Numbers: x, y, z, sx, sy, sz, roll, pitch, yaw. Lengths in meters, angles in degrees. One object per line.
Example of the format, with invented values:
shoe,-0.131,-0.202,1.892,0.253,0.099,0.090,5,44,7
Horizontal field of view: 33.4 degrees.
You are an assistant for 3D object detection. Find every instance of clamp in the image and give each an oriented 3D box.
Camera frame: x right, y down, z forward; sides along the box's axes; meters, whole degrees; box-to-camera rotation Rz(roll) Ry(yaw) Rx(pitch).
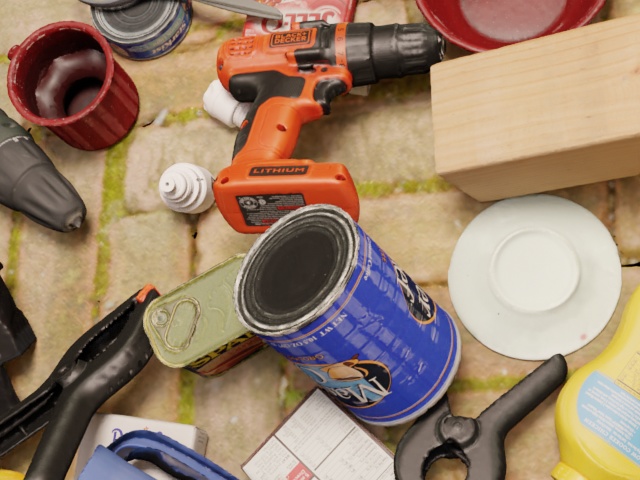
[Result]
clamp,-0.195,0.116,0.825,0.165,0.036,0.209,-10,35,45
clamp,0.110,0.138,0.764,0.120,0.039,0.171,2,59,20

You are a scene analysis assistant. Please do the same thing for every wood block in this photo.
wood block,0.193,-0.096,0.771,0.206,0.090,0.090,-10,72,29

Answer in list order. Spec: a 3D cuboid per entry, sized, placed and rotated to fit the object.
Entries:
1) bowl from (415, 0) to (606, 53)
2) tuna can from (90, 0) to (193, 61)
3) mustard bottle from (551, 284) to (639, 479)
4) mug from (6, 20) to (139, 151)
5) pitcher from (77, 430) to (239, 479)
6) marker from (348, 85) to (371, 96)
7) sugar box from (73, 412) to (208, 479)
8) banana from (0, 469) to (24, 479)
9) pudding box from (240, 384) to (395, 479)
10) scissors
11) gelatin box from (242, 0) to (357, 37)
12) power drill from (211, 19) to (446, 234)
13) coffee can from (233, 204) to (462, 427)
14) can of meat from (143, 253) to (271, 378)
bowl,0.155,-0.211,0.862,0.162,0.055,0.162,-3,74,11
tuna can,-0.157,-0.204,0.938,0.086,0.033,0.086,-3,74,11
mustard bottle,0.223,0.118,0.754,0.096,0.058,0.191,36,84,12
mug,-0.214,-0.130,0.905,0.117,0.081,0.093,26,81,17
pitcher,-0.078,0.243,0.725,0.242,0.145,0.149,29,87,-5
marker,-0.018,-0.136,0.897,0.121,0.020,0.020,7,76,14
sugar box,-0.147,0.225,0.812,0.093,0.048,0.176,6,73,12
banana,-0.330,0.179,0.868,0.198,0.037,0.069,26,81,17
pudding box,0.010,0.178,0.795,0.113,0.039,0.090,42,84,16
scissors,-0.122,-0.234,0.911,0.202,0.016,0.096,4,76,13
gelatin box,-0.017,-0.187,0.905,0.089,0.030,0.073,8,77,14
power drill,0.001,-0.092,0.806,0.184,0.057,0.187,-4,49,15
coffee can,0.022,0.055,0.749,0.103,0.140,0.103,-24,44,25
can of meat,-0.073,0.062,0.820,0.102,0.084,0.057,-29,71,3
